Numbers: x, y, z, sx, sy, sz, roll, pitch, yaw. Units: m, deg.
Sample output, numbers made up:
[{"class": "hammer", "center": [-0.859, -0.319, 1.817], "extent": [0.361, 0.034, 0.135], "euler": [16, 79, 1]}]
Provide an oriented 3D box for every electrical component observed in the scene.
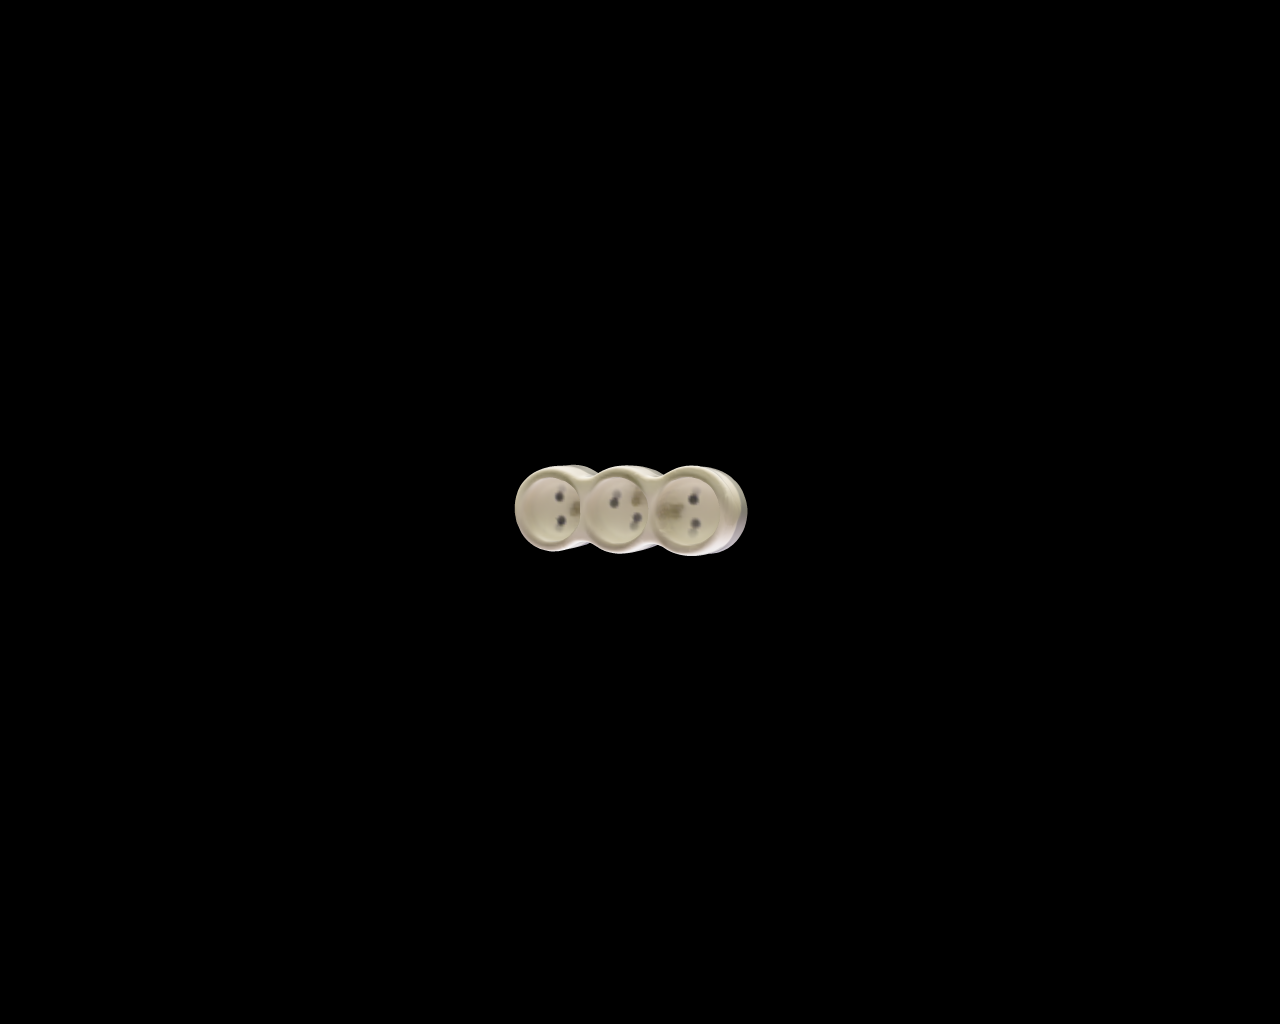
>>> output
[{"class": "electrical component", "center": [0.001, -0.003, 0.650], "extent": [0.138, 0.052, 0.074], "euler": [2, 4, 23]}]
